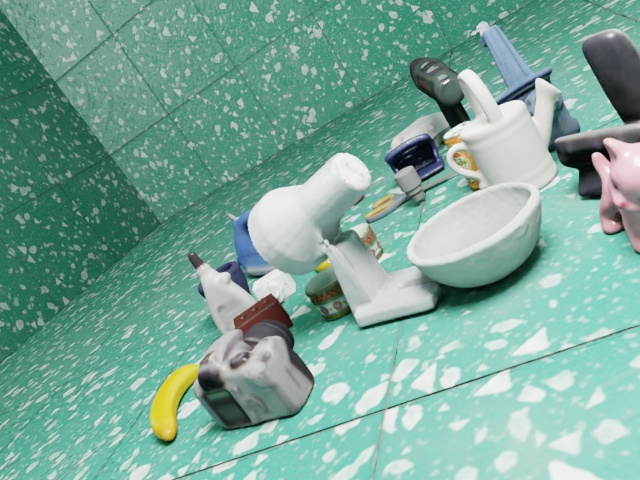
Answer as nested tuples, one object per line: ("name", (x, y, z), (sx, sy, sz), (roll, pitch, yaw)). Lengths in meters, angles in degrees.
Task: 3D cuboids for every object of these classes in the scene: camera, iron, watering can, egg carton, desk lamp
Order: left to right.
("camera", (-0.079, 0.153, 0.730), (0.142, 0.101, 0.137), (-23, 19, 34))
("iron", (-0.106, -0.013, 1.212), (0.119, 0.141, 0.257), (-43, 18, -31))
("desk lamp", (0.033, 0.001, 0.750), (0.202, 0.214, 0.118), (-21, 20, 38))
("egg carton", (0.239, -0.239, 1.341), (0.150, 0.069, 0.107), (-39, 16, -20))
("watering can", (0.262, -0.165, 0.830), (0.173, 0.194, 0.100), (-36, 16, -8))

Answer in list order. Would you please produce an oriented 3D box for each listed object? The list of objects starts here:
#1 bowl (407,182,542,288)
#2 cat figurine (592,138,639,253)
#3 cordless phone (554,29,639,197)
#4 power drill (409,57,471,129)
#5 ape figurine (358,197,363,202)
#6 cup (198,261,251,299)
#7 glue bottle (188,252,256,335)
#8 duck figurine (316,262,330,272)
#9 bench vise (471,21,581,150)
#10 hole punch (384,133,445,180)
("bowl", (0.191, 0.006, 0.678), (0.167, 0.075, 0.167), (-31, 15, 10))
("cat figurine", (0.304, -0.056, 0.554), (0.067, 0.118, 0.127), (-32, 15, 7))
("cordless phone", (0.329, -0.147, 0.655), (0.094, 0.185, 0.147), (-40, 17, -22))
("power drill", (0.250, -0.261, 1.119), (0.075, 0.209, 0.229), (-32, 15, 7))
("ape figurine", (0.054, -0.123, 1.320), (0.078, 0.092, 0.076), (-38, 16, -17))
("cup", (-0.177, 0.104, 1.090), (0.117, 0.095, 0.092), (-16, 23, 48))
("glue bottle", (-0.164, 0.090, 0.956), (0.078, 0.173, 0.037), (-32, 16, 7))
("duck figurine", (0.009, 0.004, 1.033), (0.104, 0.086, 0.078), (-15, 24, 50))
("bench vise", (0.335, -0.263, 0.931), (0.121, 0.220, 0.207), (-36, 16, -7))
("hole punch", (0.192, -0.171, 1.188), (0.108, 0.091, 0.101), (-29, 16, 15))
